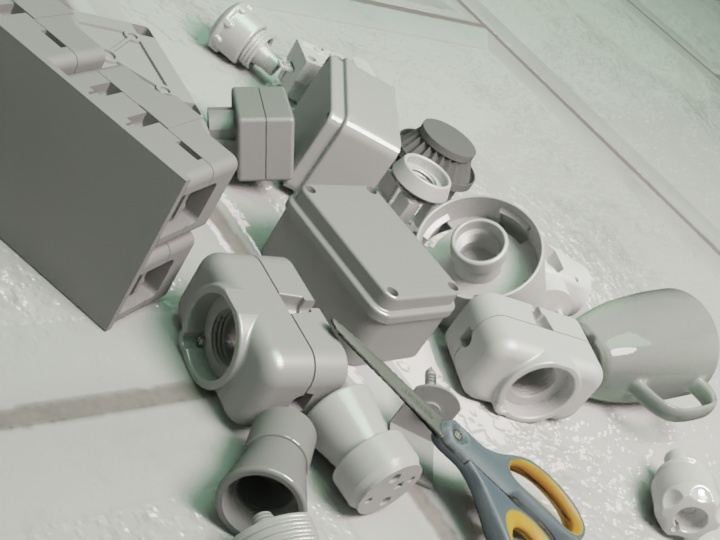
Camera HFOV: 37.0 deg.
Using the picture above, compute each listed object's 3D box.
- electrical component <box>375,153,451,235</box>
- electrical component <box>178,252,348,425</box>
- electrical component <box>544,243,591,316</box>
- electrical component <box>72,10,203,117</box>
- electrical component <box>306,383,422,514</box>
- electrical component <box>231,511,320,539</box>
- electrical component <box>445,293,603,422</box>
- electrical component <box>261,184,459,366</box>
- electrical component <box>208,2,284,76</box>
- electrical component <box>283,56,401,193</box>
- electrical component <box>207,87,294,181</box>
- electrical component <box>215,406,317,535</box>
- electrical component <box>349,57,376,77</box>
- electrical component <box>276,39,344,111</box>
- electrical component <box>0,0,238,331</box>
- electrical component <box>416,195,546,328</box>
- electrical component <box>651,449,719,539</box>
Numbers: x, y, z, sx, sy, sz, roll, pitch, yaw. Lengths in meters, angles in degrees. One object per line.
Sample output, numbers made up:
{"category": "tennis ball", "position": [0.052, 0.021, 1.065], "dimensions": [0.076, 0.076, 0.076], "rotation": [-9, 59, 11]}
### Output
{"category": "electrical component", "position": [0.037, -0.055, 0.817], "dimensions": [0.048, 0.055, 0.066], "rotation": [8, 39, -38]}
{"category": "electrical component", "position": [-0.058, 0.037, 0.590], "dimensions": [0.059, 0.053, 0.095], "rotation": [4, 41, -42]}
{"category": "electrical component", "position": [0.140, 0.016, 0.826], "dimensions": [0.077, 0.043, 0.079], "rotation": [19, 33, -24]}
{"category": "electrical component", "position": [-0.175, -0.117, 0.698], "dimensions": [0.109, 0.056, 0.108], "rotation": [3, 42, -42]}
{"category": "electrical component", "position": [0.001, 0.095, 0.572], "dimensions": [0.045, 0.045, 0.055], "rotation": [-3, 46, -47]}
{"category": "electrical component", "position": [-0.032, 0.142, 0.472], "dimensions": [0.043, 0.043, 0.081], "rotation": [11, 37, -35]}
{"category": "electrical component", "position": [0.111, 0.062, 0.721], "dimensions": [0.095, 0.053, 0.059], "rotation": [17, 34, -27]}
{"category": "electrical component", "position": [0.000, 0.000, 0.698], "dimensions": [0.078, 0.057, 0.113], "rotation": [-4, 46, -47]}
{"category": "electrical component", "position": [-0.092, -0.189, 0.900], "dimensions": [0.062, 0.048, 0.048], "rotation": [41, 30, -1]}
{"category": "electrical component", "position": [-0.016, -0.102, 0.812], "dimensions": [0.057, 0.078, 0.113], "rotation": [26, 30, -19]}
{"category": "electrical component", "position": [-0.088, -0.097, 0.760], "dimensions": [0.077, 0.047, 0.065], "rotation": [-2, 29, -10]}
{"category": "electrical component", "position": [-0.043, 0.097, 0.531], "dimensions": [0.044, 0.044, 0.065], "rotation": [30, 25, -7]}
{"category": "electrical component", "position": [0.001, -0.143, 0.923], "dimensions": [0.043, 0.043, 0.081], "rotation": [14, 35, -31]}
{"category": "electrical component", "position": [-0.042, -0.151, 0.880], "dimensions": [0.066, 0.055, 0.048], "rotation": [15, 35, -30]}
{"category": "electrical component", "position": [-0.168, -0.072, 0.589], "dimensions": [0.186, 0.105, 0.060], "rotation": [40, 30, 10]}
{"category": "electrical component", "position": [0.086, -0.003, 0.768], "dimensions": [0.099, 0.064, 0.099], "rotation": [-2, 56, 3]}
{"category": "electrical component", "position": [0.215, 0.144, 0.713], "dimensions": [0.043, 0.043, 0.062], "rotation": [29, 29, -9]}
